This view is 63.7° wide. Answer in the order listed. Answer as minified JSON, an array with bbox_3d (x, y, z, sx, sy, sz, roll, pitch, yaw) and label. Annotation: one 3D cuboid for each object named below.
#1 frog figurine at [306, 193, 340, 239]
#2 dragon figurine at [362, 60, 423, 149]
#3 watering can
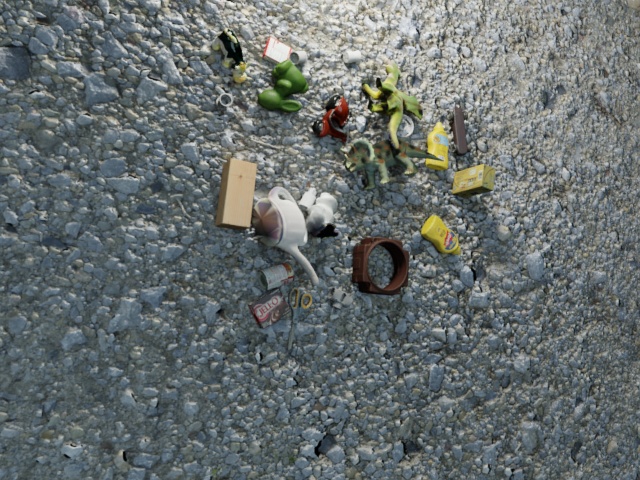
[{"bbox_3d":[0.005,-0.089,1.761,0.121,0.163,0.136,-29,-31,27],"label":"frog figurine"},{"bbox_3d":[0.303,-0.509,1.946,0.243,0.416,0.120,-2,-22,-32],"label":"dragon figurine"},{"bbox_3d":[-0.103,-0.014,1.648,0.103,0.351,0.224,-25,-14,29],"label":"watering can"}]
